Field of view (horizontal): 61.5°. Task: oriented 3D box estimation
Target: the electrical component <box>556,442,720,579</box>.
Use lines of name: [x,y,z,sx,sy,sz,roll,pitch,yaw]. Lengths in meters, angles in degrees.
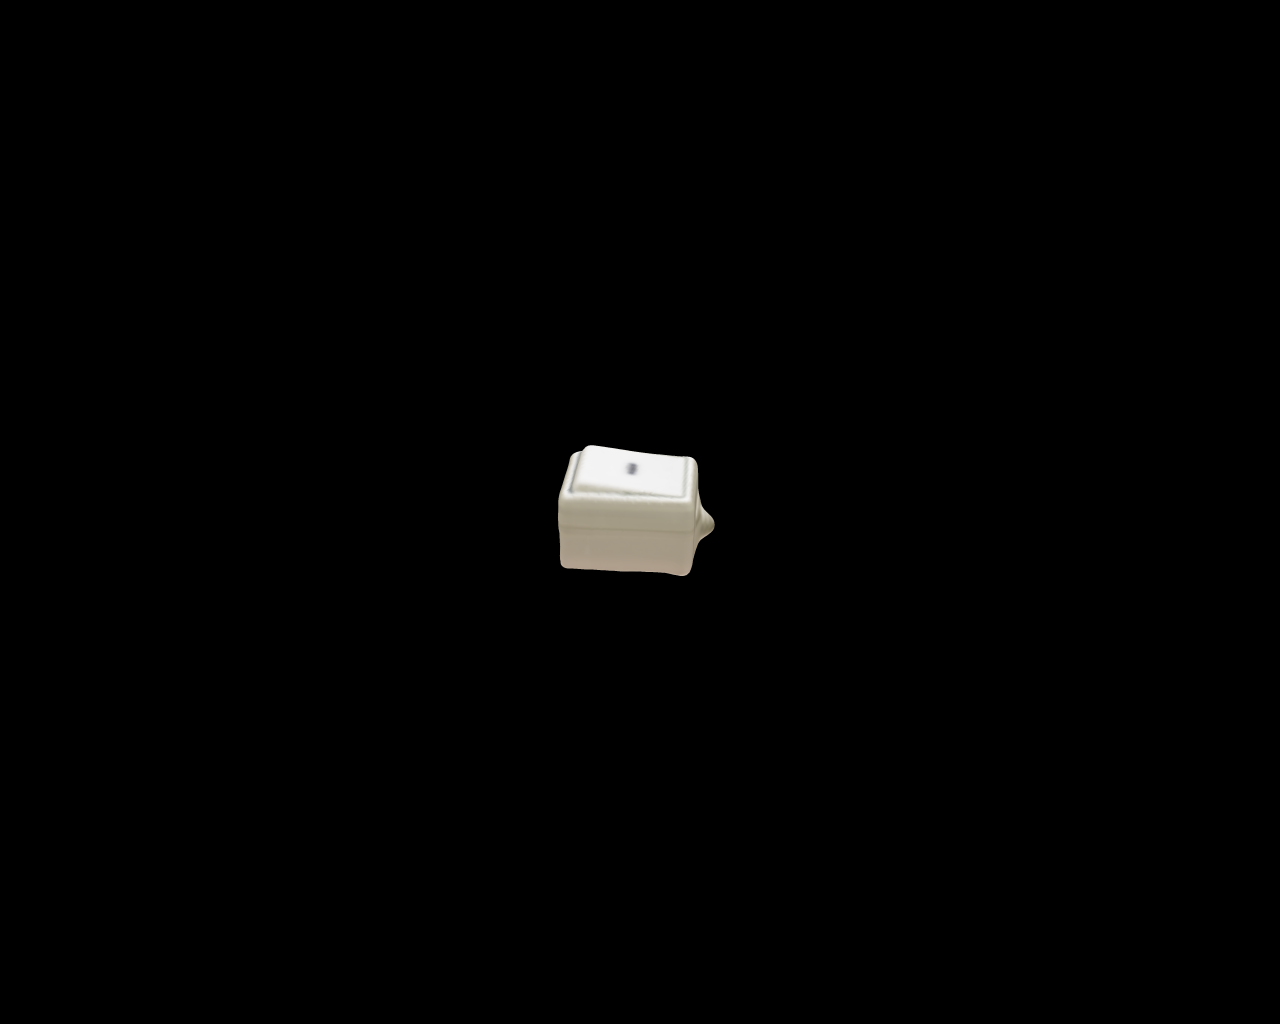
electrical component: [0.001,-0.003,0.650,0.096,0.061,0.062,3,32,5]
